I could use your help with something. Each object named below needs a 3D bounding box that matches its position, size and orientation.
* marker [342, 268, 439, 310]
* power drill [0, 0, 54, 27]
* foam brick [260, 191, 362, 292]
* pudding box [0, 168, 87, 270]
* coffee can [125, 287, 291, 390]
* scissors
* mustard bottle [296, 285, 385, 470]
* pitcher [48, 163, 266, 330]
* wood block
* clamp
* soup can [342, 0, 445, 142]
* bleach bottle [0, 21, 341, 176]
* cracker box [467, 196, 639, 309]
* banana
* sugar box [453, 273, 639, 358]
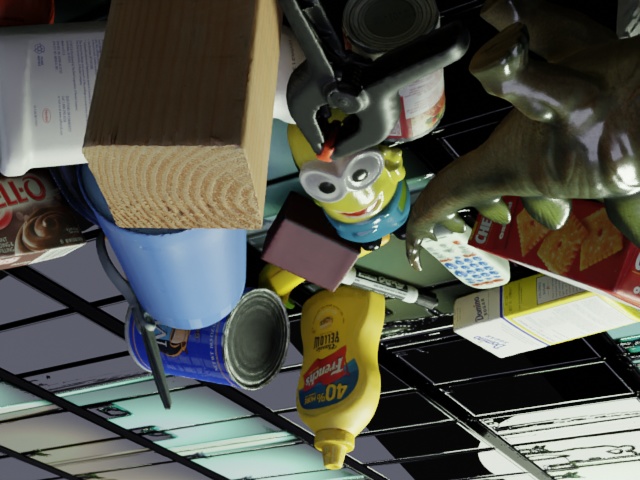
[{"bbox_3d":[0.072,0.050,1.117,0.121,0.020,0.020,18,148,-23],"label":"marker"},{"bbox_3d":[-0.285,-0.133,0.800,0.184,0.057,0.188,5,151,-3],"label":"power drill"},{"bbox_3d":[-0.006,0.001,0.977,0.078,0.053,0.051,25,120,-8],"label":"foam brick"},{"bbox_3d":[-0.265,-0.023,0.910,0.039,0.090,0.113,-29,171,29],"label":"pudding box"},{"bbox_3d":[-0.116,0.094,1.098,0.141,0.102,0.102,4,156,37],"label":"coffee can"},{"bbox_3d":[-0.161,0.075,1.041,0.016,0.202,0.096,-37,159,21],"label":"scissors"},{"bbox_3d":[0.019,0.145,1.115,0.096,0.191,0.058,-18,144,34],"label":"mustard bottle"},{"bbox_3d":[-0.134,-0.016,0.929,0.145,0.149,0.243,-26,157,-13],"label":"pitcher"},{"bbox_3d":[-0.075,-0.117,0.650,0.091,0.206,0.090,1,151,6],"label":"wood block"},{"bbox_3d":[0.030,-0.104,0.697,0.120,0.039,0.171,20,154,9],"label":"clamp"},{"bbox_3d":[0.053,-0.126,0.758,0.068,0.068,0.102,-1,150,9],"label":"soup can"},{"bbox_3d":[-0.100,-0.104,0.752,0.250,0.102,0.068,-5,-174,-20],"label":"bleach bottle"},{"bbox_3d":[0.248,0.014,0.879,0.164,0.072,0.214,19,-177,-23],"label":"cracker box"},{"bbox_3d":[-0.011,0.025,1.071,0.069,0.037,0.198,-3,160,-35],"label":"banana"},{"bbox_3d":[0.235,0.072,1.110,0.177,0.048,0.093,-18,144,40],"label":"sugar box"}]
